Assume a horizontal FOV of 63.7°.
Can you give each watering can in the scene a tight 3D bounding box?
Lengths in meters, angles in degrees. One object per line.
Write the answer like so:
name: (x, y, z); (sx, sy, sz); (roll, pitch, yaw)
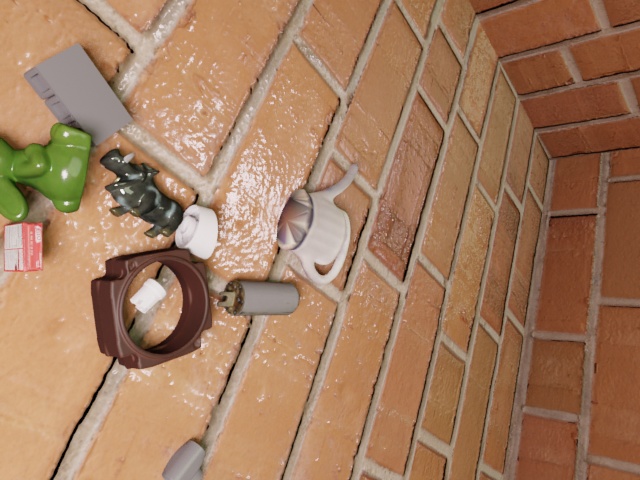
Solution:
watering can: (0.004, -0.066, 1.302); (0.103, 0.352, 0.222); (-4, -22, 42)
